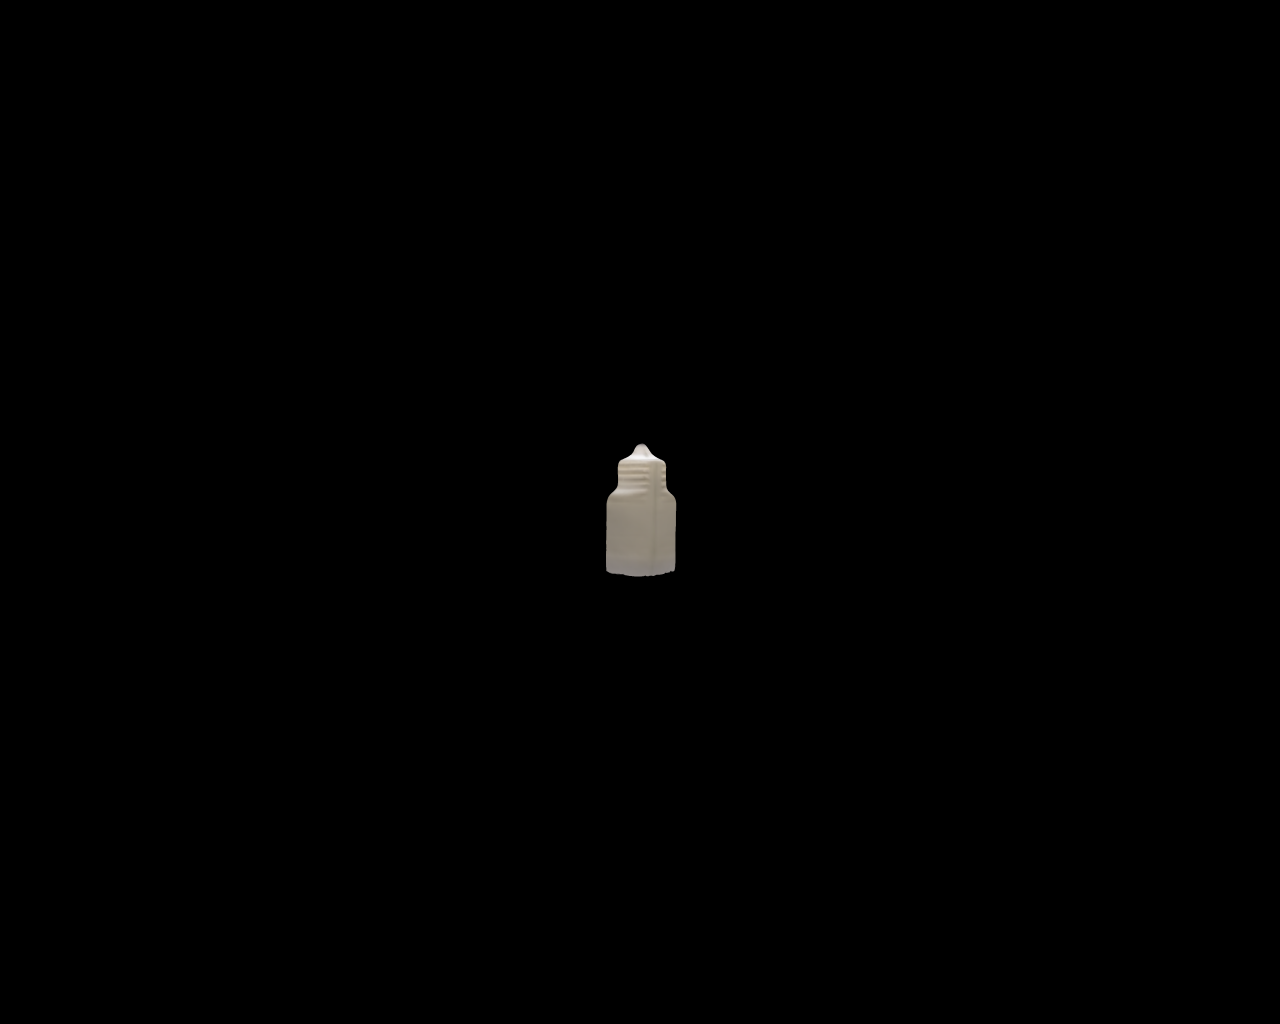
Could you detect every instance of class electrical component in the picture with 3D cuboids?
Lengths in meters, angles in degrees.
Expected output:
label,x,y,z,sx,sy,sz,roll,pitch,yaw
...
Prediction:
label,x,y,z,sx,sy,sz,roll,pitch,yaw
electrical component,0.001,-0.003,0.650,0.043,0.081,0.043,0,3,0
